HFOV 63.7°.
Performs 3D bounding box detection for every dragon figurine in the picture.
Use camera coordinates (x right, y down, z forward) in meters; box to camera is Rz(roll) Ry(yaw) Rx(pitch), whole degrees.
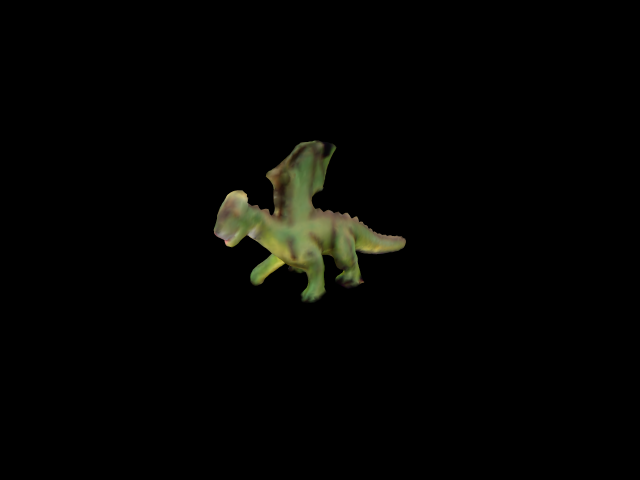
[{"bbox_3d":[0.003,-0.043,0.850,0.414,0.239,0.123,-19,28,-38],"label":"dragon figurine"}]
